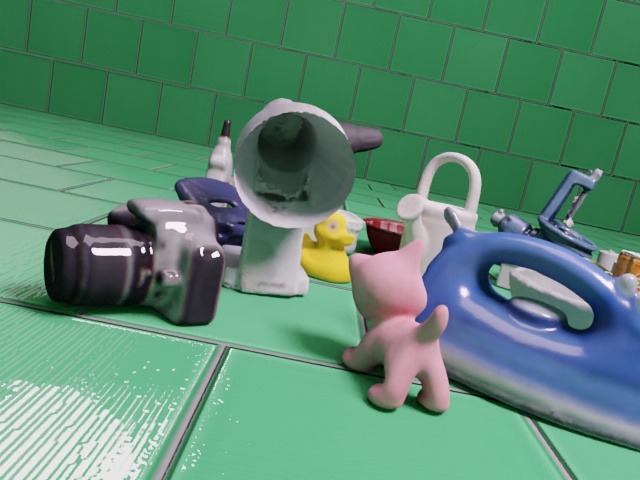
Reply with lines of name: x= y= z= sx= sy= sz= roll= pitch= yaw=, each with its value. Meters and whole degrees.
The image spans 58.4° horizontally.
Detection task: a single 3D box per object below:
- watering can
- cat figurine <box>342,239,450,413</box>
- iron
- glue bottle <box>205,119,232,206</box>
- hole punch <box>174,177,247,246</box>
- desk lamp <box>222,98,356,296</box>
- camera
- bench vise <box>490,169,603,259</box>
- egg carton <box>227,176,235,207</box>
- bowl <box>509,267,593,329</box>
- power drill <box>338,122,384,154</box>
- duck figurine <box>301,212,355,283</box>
watering can: x=0.172 y=-0.029 z=0.821 sx=0.100 sy=0.194 sz=0.173 roll=15 pitch=11 yaw=18
cat figurine: x=0.063 y=0.058 z=0.463 sx=0.067 sy=0.118 sz=0.127 roll=7 pitch=12 yaw=-22
iron: x=0.195 y=0.066 z=0.498 sx=0.257 sy=0.141 sz=0.119 roll=19 pitch=13 yaw=33
glue bottle: x=-0.159 y=-0.102 z=0.894 sx=0.037 sy=0.173 sz=0.078 roll=11 pitch=11 yaw=-4
hole punch: x=-0.137 y=-0.032 z=0.780 sx=0.100 sy=0.091 sz=0.109 roll=21 pitch=14 yaw=39
desk lamp: x=-0.048 y=-0.048 z=0.632 sx=0.118 sy=0.213 sz=0.203 roll=9 pitch=11 yaw=-15
camera: x=-0.170 y=0.008 z=0.512 sx=0.137 sy=0.101 sz=0.142 roll=3 pitch=14 yaw=-40
bench vise: x=0.433 y=-0.039 z=1.083 sx=0.207 sy=0.220 sz=0.122 roll=15 pitch=11 yaw=14
egg carton: x=-0.133 y=-0.077 z=1.073 sx=0.107 sy=0.069 sz=0.151 roll=18 pitch=12 yaw=29
bowl: x=0.296 y=0.090 z=0.666 sx=0.167 sy=0.075 sz=0.167 roll=11 pitch=11 yaw=-2
power drill: x=-0.010 y=-0.115 z=1.029 sx=0.230 sy=0.208 sz=0.075 roll=8 pitch=11 yaw=-19
duck figurine: x=0.007 y=0.003 z=0.769 sx=0.078 sy=0.086 sz=0.104 roll=2 pitch=15 yaw=-42
